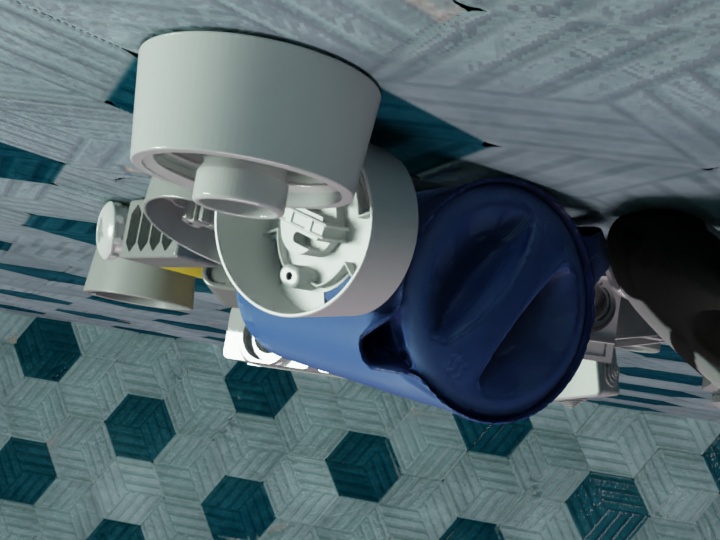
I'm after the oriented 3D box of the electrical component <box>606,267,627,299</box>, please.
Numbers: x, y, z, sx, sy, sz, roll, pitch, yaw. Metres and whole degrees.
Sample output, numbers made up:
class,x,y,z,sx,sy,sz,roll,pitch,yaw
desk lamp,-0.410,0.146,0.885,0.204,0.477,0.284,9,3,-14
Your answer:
class,x,y,z,sx,sy,sz,roll,pitch,yaw
electrical component,0.182,0.001,0.670,0.043,0.043,0.062,3,171,37

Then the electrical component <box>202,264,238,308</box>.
class,x,y,z,sx,sy,sz,roll,pitch,yaw
electrical component,-0.080,0.006,0.925,0.095,0.053,0.059,7,158,14

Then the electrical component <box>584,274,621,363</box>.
class,x,y,z,sx,sy,sz,roll,pitch,yaw
electrical component,0.155,0.018,0.730,0.042,0.081,0.064,8,-166,11

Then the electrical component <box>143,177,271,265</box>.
class,x,y,z,sx,sy,sz,roll,pitch,yaw
electrical component,-0.075,-0.037,0.627,0.099,0.064,0.099,10,172,1

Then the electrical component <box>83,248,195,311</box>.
class,x,y,z,sx,sy,sz,roll,pitch,yaw
electrical component,-0.214,0.001,1.065,0.108,0.060,0.108,9,172,1

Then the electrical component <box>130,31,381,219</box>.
class,x,y,z,sx,sy,sz,roll,pitch,yaw
electrical component,-0.048,-0.056,0.472,0.108,0.060,0.108,9,172,1

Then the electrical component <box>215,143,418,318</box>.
class,x,y,z,sx,sy,sz,roll,pitch,yaw
electrical component,-0.021,-0.024,0.547,0.064,0.099,0.099,9,174,-41

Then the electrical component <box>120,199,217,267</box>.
class,x,y,z,sx,sy,sz,roll,pitch,yaw
electrical component,-0.130,-0.024,0.837,0.076,0.047,0.083,16,169,-40

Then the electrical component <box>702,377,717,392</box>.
class,x,y,z,sx,sy,sz,roll,pitch,yaw
electrical component,0.293,0.055,0.796,0.057,0.078,0.113,10,172,14

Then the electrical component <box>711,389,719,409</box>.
class,x,y,z,sx,sy,sz,roll,pitch,yaw
electrical component,0.272,0.072,0.697,0.080,0.051,0.080,9,172,1

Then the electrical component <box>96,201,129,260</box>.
class,x,y,z,sx,sy,sz,roll,pitch,yaw
electrical component,-0.182,-0.030,0.877,0.062,0.048,0.048,6,174,-25

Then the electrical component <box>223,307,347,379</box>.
class,x,y,z,sx,sy,sz,roll,pitch,yaw
electrical component,-0.025,0.042,0.968,0.186,0.105,0.060,5,171,25

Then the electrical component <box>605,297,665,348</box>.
class,x,y,z,sx,sy,sz,roll,pitch,yaw
electrical component,0.204,0.035,0.801,0.099,0.064,0.099,9,172,1

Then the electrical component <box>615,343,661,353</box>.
class,x,y,z,sx,sy,sz,roll,pitch,yaw
electrical component,0.232,0.043,0.894,0.040,0.046,0.040,9,172,1

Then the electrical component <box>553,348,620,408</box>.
class,x,y,z,sx,sy,sz,roll,pitch,yaw
electrical component,0.188,0.077,0.990,0.100,0.099,0.048,-12,165,37
